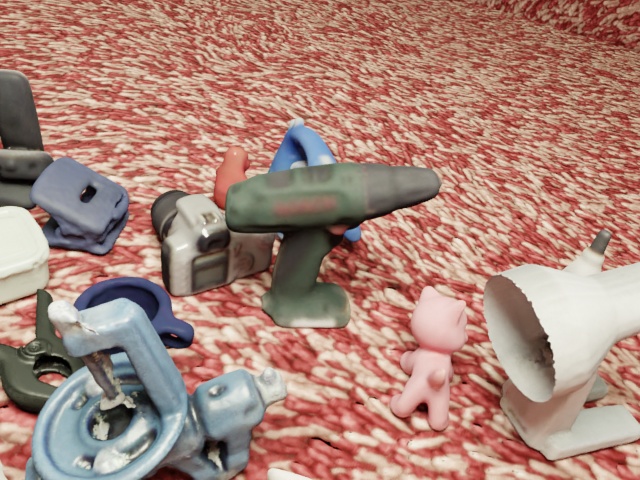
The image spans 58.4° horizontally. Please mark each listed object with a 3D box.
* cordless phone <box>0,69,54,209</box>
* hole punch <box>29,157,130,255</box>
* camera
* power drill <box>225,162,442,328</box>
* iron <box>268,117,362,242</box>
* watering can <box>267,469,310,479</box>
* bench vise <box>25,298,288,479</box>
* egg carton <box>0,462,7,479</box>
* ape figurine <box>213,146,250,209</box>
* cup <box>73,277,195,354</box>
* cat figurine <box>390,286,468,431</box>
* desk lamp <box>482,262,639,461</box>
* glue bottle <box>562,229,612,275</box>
[{"bbox_3d":[-0.434,-0.139,0.747,0.148,0.185,0.094,-3,39,-17],"label":"cordless phone"},{"bbox_3d":[-0.303,-0.048,0.738,0.101,0.091,0.108,8,37,-3],"label":"hole punch"},{"bbox_3d":[-0.147,-0.018,0.729,0.143,0.101,0.136,-17,45,-32],"label":"camera"},{"bbox_3d":[0.006,0.002,0.651,0.230,0.208,0.075,2,37,-12],"label":"power drill"},{"bbox_3d":[-0.022,-0.104,0.841,0.119,0.141,0.257,-5,40,-20],"label":"iron"},{"bbox_3d":[-0.040,0.228,0.352,0.101,0.194,0.172,1,38,-13],"label":"watering can"},{"bbox_3d":[-0.132,0.114,0.458,0.208,0.220,0.121,-21,47,-36],"label":"bench vise"},{"bbox_3d":[-0.303,0.193,0.437,0.107,0.069,0.150,-23,48,-37],"label":"egg carton"},{"bbox_3d":[-0.124,-0.095,0.845,0.077,0.092,0.076,33,42,27],"label":"ape figurine"},{"bbox_3d":[-0.180,0.101,0.569,0.117,0.095,0.092,15,37,5],"label":"cup"},{"bbox_3d":[0.124,0.114,0.609,0.067,0.118,0.128,14,37,5],"label":"cat figurine"},{"bbox_3d":[0.250,0.111,0.565,0.204,0.213,0.117,-4,39,-19],"label":"desk lamp"},{"bbox_3d":[0.303,0.060,0.680,0.037,0.173,0.078,2,37,-11],"label":"glue bottle"}]
